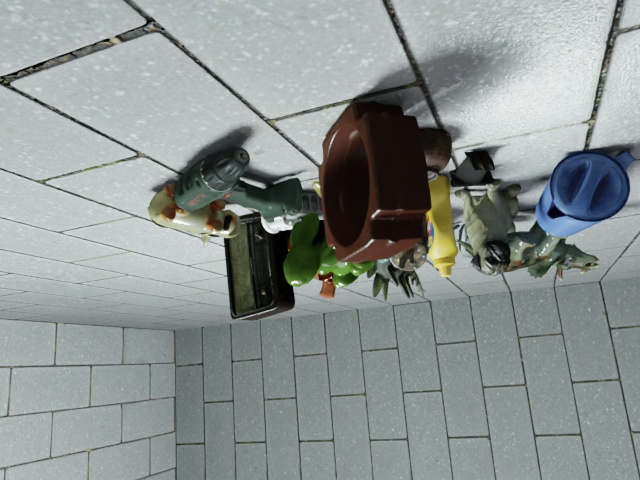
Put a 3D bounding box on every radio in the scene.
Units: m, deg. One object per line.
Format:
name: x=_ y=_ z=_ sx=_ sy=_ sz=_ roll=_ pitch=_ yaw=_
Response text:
radio: x=-0.137 y=0.058 z=1.199 sx=0.131 sy=0.229 sz=0.073 roll=-14 pitch=166 yaw=25

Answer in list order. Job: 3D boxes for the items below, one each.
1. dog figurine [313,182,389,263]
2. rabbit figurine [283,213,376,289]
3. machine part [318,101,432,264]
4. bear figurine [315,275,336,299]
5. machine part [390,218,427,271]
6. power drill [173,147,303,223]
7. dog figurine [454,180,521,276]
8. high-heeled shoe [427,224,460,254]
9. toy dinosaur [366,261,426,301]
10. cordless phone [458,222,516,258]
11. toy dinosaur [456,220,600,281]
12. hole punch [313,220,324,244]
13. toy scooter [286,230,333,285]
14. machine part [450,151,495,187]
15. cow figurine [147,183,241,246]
dog figurine: x=0.087 y=-0.073 z=1.007 sx=0.108 sy=0.192 sz=0.219 roll=-32 pitch=124 yaw=27
rabbit figurine: x=0.002 y=0.025 z=1.059 sx=0.170 sy=0.159 sz=0.121 roll=-18 pitch=173 yaw=-31
machine part: x=0.072 y=-0.077 z=0.768 sx=0.087 sy=0.201 sz=0.201 roll=-2 pitch=166 yaw=-18
bear figurine: x=-0.046 y=0.082 z=1.470 sx=0.196 sy=0.132 sz=0.120 roll=9 pitch=176 yaw=-1
machine part: x=0.187 y=-0.010 z=1.134 sx=0.079 sy=0.079 sz=0.243 roll=-8 pitch=-153 yaw=15
power drill: x=-0.128 y=-0.088 z=0.920 sx=0.207 sy=0.086 sz=0.232 roll=4 pitch=166 yaw=-45
dog figurine: x=0.373 y=-0.014 z=1.141 sx=0.172 sy=0.190 sz=0.121 roll=4 pitch=164 yaw=-36
high-heeled shoe: x=0.266 y=0.005 z=1.358 sx=0.145 sy=0.086 sz=0.248 roll=-33 pitch=168 yaw=32
toy dinosaur: x=0.176 y=0.048 z=1.322 sx=0.105 sy=0.198 sz=0.471 roll=-9 pitch=164 yaw=30
cordless phone: x=0.435 y=-0.031 z=1.344 sx=0.147 sy=0.089 sz=0.184 roll=-2 pitch=152 yaw=-8
toy dinosaur: x=0.471 y=0.026 z=1.295 sx=0.405 sy=0.131 sz=0.192 roll=-4 pitch=135 yaw=-15
hole punch: x=-0.002 y=-0.004 z=1.210 sx=0.116 sy=0.142 sz=0.092 roll=-15 pitch=171 yaw=-4
toy scooter: x=-0.012 y=0.041 z=1.298 sx=0.184 sy=0.135 sz=0.075 roll=7 pitch=163 yaw=-41
machine part: x=0.283 y=-0.125 z=0.985 sx=0.084 sy=0.039 sz=0.138 roll=2 pitch=169 yaw=9
cow figurine: x=-0.241 y=-0.043 z=1.050 sx=0.195 sy=0.085 sz=0.127 roll=15 pitch=164 yaw=-40
